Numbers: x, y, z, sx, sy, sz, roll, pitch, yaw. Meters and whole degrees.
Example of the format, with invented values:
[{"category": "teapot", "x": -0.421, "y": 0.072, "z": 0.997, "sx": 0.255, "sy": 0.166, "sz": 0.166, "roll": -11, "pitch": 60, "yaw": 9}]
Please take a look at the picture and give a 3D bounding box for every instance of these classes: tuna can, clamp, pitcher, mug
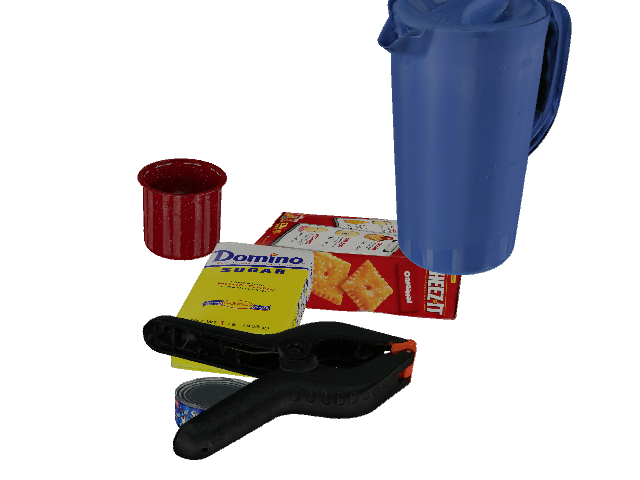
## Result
[{"category": "tuna can", "x": -0.105, "y": 0.169, "z": 1.081, "sx": 0.086, "sy": 0.034, "sz": 0.086, "roll": 2, "pitch": 13, "yaw": -1}, {"category": "clamp", "x": -0.021, "y": 0.086, "z": 0.646, "sx": 0.171, "sy": 0.039, "sz": 0.120, "roll": -1, "pitch": 37, "yaw": -9}, {"category": "pitcher", "x": 0.133, "y": -0.098, "z": 0.935, "sx": 0.149, "sy": 0.243, "sz": 0.145, "roll": 7, "pitch": 32, "yaw": 13}, {"category": "mug", "x": -0.149, "y": -0.037, "z": 1.142, "sx": 0.093, "sy": 0.081, "sz": 0.117, "roll": -3, "pitch": 29, "yaw": -14}]

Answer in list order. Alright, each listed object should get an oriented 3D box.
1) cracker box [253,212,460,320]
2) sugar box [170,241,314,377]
[{"category": "cracker box", "x": 0.045, "y": 0.026, "z": 1.146, "sx": 0.214, "sy": 0.072, "sz": 0.164, "roll": 5, "pitch": 15, "yaw": 9}, {"category": "sugar box", "x": -0.061, "y": 0.053, "z": 0.904, "sx": 0.093, "sy": 0.048, "sz": 0.176, "roll": 6, "pitch": 24, "yaw": 4}]
